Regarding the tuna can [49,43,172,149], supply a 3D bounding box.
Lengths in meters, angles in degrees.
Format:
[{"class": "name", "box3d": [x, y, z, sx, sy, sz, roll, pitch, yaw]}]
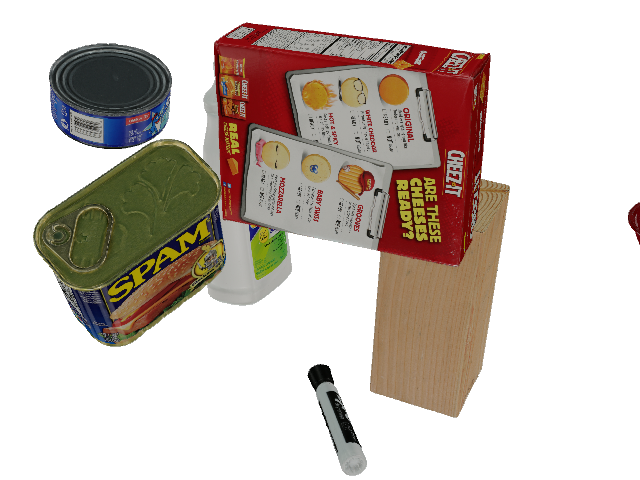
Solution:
[{"class": "tuna can", "box3d": [-0.150, -0.104, 0.765, 0.086, 0.034, 0.086, 6, 43, -5]}]

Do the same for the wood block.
[{"class": "wood block", "box3d": [0.107, 0.048, 0.980, 0.091, 0.206, 0.090, 15, 35, 19]}]

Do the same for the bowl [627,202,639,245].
[{"class": "bowl", "box3d": [0.410, 0.005, 1.146, 0.162, 0.055, 0.162, -1, 26, 0]}]

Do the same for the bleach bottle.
[{"class": "bleach bottle", "box3d": [-0.086, -0.065, 1.117, 0.068, 0.251, 0.102, 9, 29, 30]}]

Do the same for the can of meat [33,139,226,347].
[{"class": "can of meat", "box3d": [-0.103, 0.005, 0.608, 0.102, 0.057, 0.084, -37, -23, -18]}]

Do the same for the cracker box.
[{"class": "cracker box", "box3d": [0.024, -0.082, 0.874, 0.214, 0.164, 0.072, 11, 32, 18]}]

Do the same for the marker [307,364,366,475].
[{"class": "marker", "box3d": [0.011, 0.132, 0.811, 0.020, 0.020, 0.121, 0, 28, -14]}]
